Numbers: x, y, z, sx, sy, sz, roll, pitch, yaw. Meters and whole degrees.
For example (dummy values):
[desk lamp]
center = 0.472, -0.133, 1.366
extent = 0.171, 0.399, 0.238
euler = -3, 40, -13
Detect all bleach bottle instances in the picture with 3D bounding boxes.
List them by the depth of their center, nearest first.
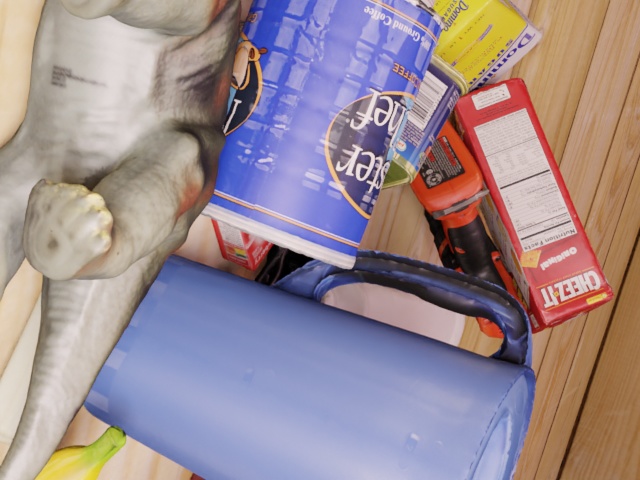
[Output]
[bleach bottle]
center = 0.041, 0.058, 0.868
extent = 0.250, 0.103, 0.068
euler = 17, 90, -69

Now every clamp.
[clamp]
center = -0.005, 0.001, 0.730
extent = 0.120, 0.039, 0.171
euler = -35, -163, 30

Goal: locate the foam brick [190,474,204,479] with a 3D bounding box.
[foam brick]
center = -0.057, 0.199, 0.800
extent = 0.051, 0.078, 0.053
euler = -65, 157, -16

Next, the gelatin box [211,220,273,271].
[gelatin box]
center = -0.037, -0.036, 0.708
extent = 0.089, 0.030, 0.073
euler = -55, 154, -30

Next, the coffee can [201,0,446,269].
[coffee can]
center = -0.005, -0.067, 0.571
extent = 0.102, 0.103, 0.140
euler = 18, 94, -67

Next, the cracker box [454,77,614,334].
[cracker box]
center = 0.192, -0.027, 0.987
extent = 0.164, 0.072, 0.214
euler = 47, 22, -80

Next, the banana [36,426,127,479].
[banana]
center = -0.179, 0.162, 0.526
extent = 0.197, 0.037, 0.070
euler = -43, 170, -30

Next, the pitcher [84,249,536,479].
[pitcher]
center = -0.007, 0.084, 0.599
extent = 0.149, 0.243, 0.145
euler = -32, 137, -56

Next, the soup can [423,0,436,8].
[soup can]
center = 0.042, -0.163, 0.731
extent = 0.102, 0.069, 0.068
euler = -66, 157, -9

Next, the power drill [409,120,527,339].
[power drill]
center = 0.122, -0.024, 0.967
extent = 0.057, 0.184, 0.187
euler = -27, 135, 3

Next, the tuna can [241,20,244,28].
[tuna can]
center = -0.044, -0.087, 0.645
extent = 0.086, 0.034, 0.086
euler = -48, 149, -42

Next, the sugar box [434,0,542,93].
[sugar box]
center = 0.124, -0.167, 0.898
extent = 0.093, 0.048, 0.176
euler = -43, 162, 19

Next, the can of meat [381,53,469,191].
[can of meat]
center = 0.051, -0.086, 0.786
extent = 0.084, 0.057, 0.102
euler = -60, -163, -16
